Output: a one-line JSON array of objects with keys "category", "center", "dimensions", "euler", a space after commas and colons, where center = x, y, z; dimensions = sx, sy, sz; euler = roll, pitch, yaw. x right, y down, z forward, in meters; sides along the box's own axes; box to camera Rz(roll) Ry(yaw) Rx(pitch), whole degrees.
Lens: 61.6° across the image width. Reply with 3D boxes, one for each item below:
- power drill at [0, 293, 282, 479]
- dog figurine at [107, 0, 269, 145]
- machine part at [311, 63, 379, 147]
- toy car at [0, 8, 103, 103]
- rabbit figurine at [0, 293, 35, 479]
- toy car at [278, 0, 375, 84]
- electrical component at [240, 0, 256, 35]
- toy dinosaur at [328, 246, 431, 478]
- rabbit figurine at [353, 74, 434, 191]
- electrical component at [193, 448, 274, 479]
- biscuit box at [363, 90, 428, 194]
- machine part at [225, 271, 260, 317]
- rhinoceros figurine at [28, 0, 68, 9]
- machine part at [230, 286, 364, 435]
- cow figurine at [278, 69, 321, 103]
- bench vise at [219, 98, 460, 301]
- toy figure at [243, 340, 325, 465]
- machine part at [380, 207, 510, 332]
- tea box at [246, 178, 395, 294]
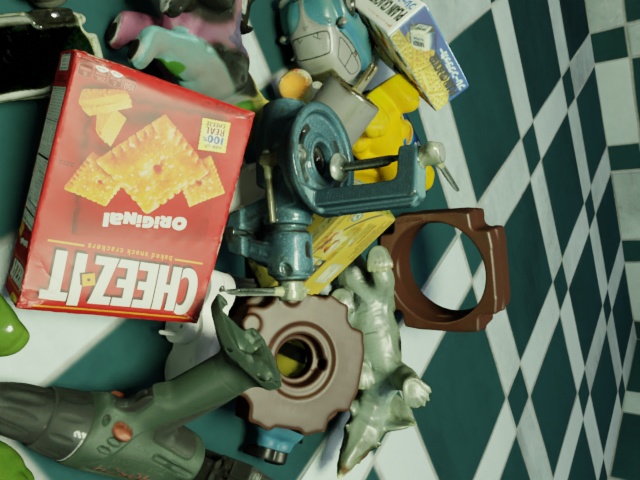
[{"category": "power drill", "center": [-0.152, 0.143, 0.495], "dimensions": [0.207, 0.086, 0.231], "euler": [-39, 132, -1]}, {"category": "dog figurine", "center": [-0.106, -0.202, 0.591], "dimensions": [0.219, 0.109, 0.191], "euler": [23, 99, -50]}, {"category": "machine part", "center": [-0.005, -0.117, 0.674], "dimensions": [0.079, 0.079, 0.243], "euler": [18, 117, -49]}, {"category": "toy car", "center": [-0.271, -0.148, 0.443], "dimensions": [0.202, 0.056, 0.073], "euler": [-35, 122, -49]}, {"category": "rabbit figurine", "center": [-0.271, 0.129, 0.359], "dimensions": [0.159, 0.121, 0.170], "euler": [-27, 85, -19]}, {"category": "toy car", "center": [0.009, -0.267, 0.749], "dimensions": [0.161, 0.109, 0.103], "euler": [41, 53, -52]}, {"category": "electrical component", "center": [-0.113, -0.314, 0.647], "dimensions": [0.074, 0.048, 0.119], "euler": [10, 80, -50]}, {"category": "toy dinosaur", "center": [0.069, 0.133, 0.802], "dimensions": [0.192, 0.131, 0.404], "euler": [107, -22, -76]}, {"category": "rabbit figurine", "center": [0.094, -0.133, 0.811], "dimensions": [0.173, 0.162, 0.122], "euler": [48, 49, -11]}, {"category": "electrical component", "center": [-0.081, 0.289, 0.602], "dimensions": [0.114, 0.134, 0.058], "euler": [50, 54, -40]}, {"category": "biscuit box", "center": [0.132, -0.165, 0.932], "dimensions": [0.202, 0.059, 0.063], "euler": [55, 50, -35]}, {"category": "machine part", "center": [-0.099, 0.112, 0.662], "dimensions": [0.084, 0.039, 0.139], "euler": [22, 71, -53]}, {"category": "rhinoceros figurine", "center": [-0.237, -0.304, 0.476], "dimensions": [0.112, 0.073, 0.190], "euler": [20, 74, -47]}, {"category": "machine part", "center": [-0.030, 0.139, 0.628], "dimensions": [0.179, 0.056, 0.179], "euler": [3, 83, -26]}, {"category": "cow figurine", "center": [-0.007, -0.161, 0.751], "dimensions": [0.098, 0.068, 0.167], "euler": [-85, 158, -63]}, {"category": "bench vise", "center": [0.009, -0.047, 0.545], "dimensions": [0.128, 0.241, 0.223], "euler": [26, 64, -54]}, {"category": "toy figure", "center": [-0.038, 0.194, 0.693], "dimensions": [0.082, 0.089, 0.180], "euler": [43, 54, -47]}, {"category": "machine part", "center": [0.210, 0.048, 0.910], "dimensions": [0.087, 0.202, 0.200], "euler": [-14, 99, -52]}, {"category": "tea box", "center": [-0.001, -0.002, 0.681], "dimensions": [0.098, 0.169, 0.068], "euler": [16, 36, -51]}]
